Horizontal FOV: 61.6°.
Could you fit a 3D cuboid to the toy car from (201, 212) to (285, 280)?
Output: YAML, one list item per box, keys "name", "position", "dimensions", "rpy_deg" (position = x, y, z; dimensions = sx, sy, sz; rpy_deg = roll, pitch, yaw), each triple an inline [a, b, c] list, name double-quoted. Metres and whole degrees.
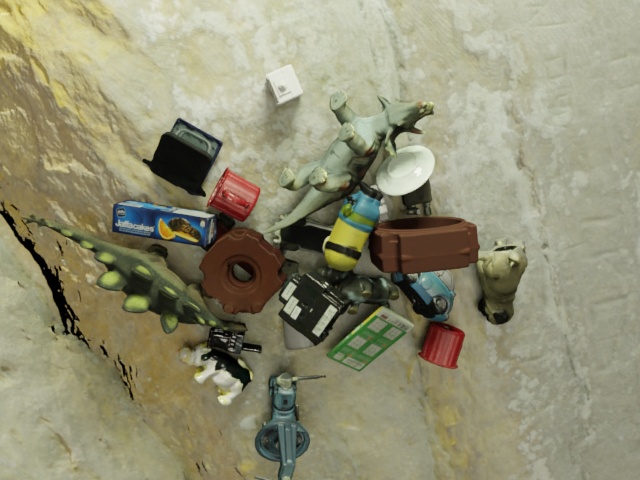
- name: "toy car"
  position: [-0.164, 0.026, 1.142]
  dimensions: [0.202, 0.053, 0.089]
  rpy_deg: [38, 100, -6]

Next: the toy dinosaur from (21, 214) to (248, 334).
- name: "toy dinosaur"
  position: [-0.347, 0.074, 1.062]
  dimensions: [0.471, 0.199, 0.105]
  rpy_deg: [31, 94, -13]

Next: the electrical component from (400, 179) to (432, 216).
- name: "electrical component"
  position: [0.205, -0.098, 1.163]
  dimensions: [0.078, 0.045, 0.102]
  rpy_deg: [-5, 102, -4]

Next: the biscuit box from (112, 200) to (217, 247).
- name: "biscuit box"
  position: [-0.315, -0.035, 1.091]
  dimensions: [0.203, 0.059, 0.062]
  rpy_deg: [9, 102, 7]

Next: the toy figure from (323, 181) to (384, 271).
- name: "toy figure"
  position: [0.066, -0.024, 1.079]
  dimensions: [0.082, 0.089, 0.180]
  rpy_deg: [27, 104, -5]

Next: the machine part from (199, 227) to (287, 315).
- name: "machine part"
  position: [-0.158, 0.065, 1.096]
  dimensions: [0.179, 0.056, 0.179]
  rpy_deg: [1, 102, 4]

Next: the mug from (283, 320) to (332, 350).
- name: "mug"
  position: [-0.033, 0.176, 1.175]
  dimensions: [0.110, 0.081, 0.107]
  rpy_deg: [-12, 92, 10]

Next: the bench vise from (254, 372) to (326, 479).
- name: "bench vise"
  position: [-0.074, 0.411, 1.150]
  dimensions: [0.129, 0.241, 0.223]
  rpy_deg: [13, 116, -13]

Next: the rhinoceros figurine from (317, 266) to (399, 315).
- name: "rhinoceros figurine"
  position: [0.081, 0.099, 1.161]
  dimensions: [0.190, 0.112, 0.073]
  rpy_deg: [12, 129, -21]

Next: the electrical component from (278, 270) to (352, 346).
- name: "electrical component"
  position: [-0.019, 0.130, 1.100]
  dimensions: [0.134, 0.058, 0.115]
  rpy_deg: [39, 103, 16]

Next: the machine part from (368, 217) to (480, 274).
- name: "machine part"
  position: [0.208, 0.005, 1.104]
  dimensions: [0.201, 0.201, 0.087]
  rpy_deg: [-6, 100, -5]

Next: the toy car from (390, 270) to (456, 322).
- name: "toy car"
  position: [0.239, 0.097, 1.187]
  dimensions: [0.103, 0.109, 0.161]
  rpy_deg: [-40, 92, -20]

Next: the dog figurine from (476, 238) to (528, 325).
- name: "dog figurine"
  position: [0.400, 0.103, 1.166]
  dimensions: [0.121, 0.172, 0.190]
  rpy_deg: [-13, 96, 8]

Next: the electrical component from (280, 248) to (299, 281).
- name: "electrical component"
  position: [-0.077, 0.062, 1.178]
  dimensions: [0.063, 0.021, 0.094]
  rpy_deg: [16, 98, -9]

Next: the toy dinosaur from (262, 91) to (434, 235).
- name: "toy dinosaur"
  position: [0.051, -0.155, 1.095]
  dimensions: [0.192, 0.131, 0.404]
  rpy_deg: [18, 121, -48]

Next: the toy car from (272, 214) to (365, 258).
- name: "toy car"
  position: [-0.002, -0.003, 1.156]
  dimensions: [0.202, 0.056, 0.073]
  rpy_deg: [13, 105, -7]

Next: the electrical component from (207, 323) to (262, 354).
- name: "electrical component"
  position: [-0.183, 0.214, 1.170]
  dimensions: [0.119, 0.075, 0.047]
  rpy_deg: [11, 101, -4]

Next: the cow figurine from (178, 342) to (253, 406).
- name: "cow figurine"
  position: [-0.229, 0.275, 1.181]
  dimensions: [0.098, 0.068, 0.167]
  rpy_deg: [-42, 106, -3]

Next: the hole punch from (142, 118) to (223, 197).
- name: "hole punch"
  position: [-0.270, -0.170, 1.087]
  dimensions: [0.142, 0.092, 0.115]
  rpy_deg: [28, 128, -13]
